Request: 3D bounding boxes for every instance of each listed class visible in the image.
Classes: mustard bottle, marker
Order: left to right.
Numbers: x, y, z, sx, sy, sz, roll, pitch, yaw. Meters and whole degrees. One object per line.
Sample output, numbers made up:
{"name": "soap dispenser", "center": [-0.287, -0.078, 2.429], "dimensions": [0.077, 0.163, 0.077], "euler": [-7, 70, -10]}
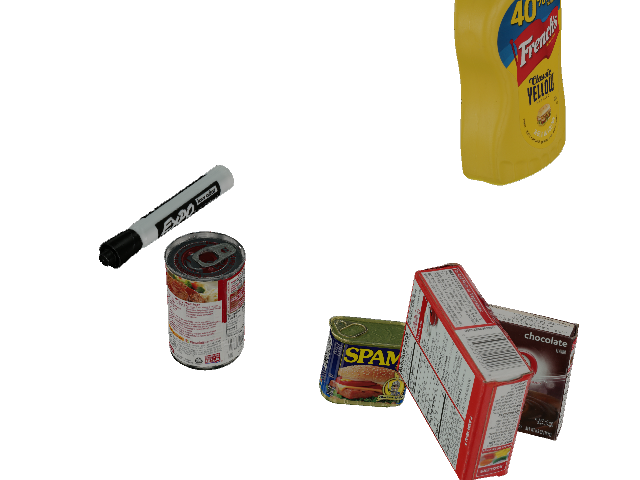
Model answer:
{"name": "marker", "center": [-0.103, -0.017, 0.717], "dimensions": [0.020, 0.020, 0.120], "euler": [0, 29, 42]}
{"name": "mustard bottle", "center": [0.133, -0.142, 0.746], "dimensions": [0.058, 0.191, 0.096], "euler": [19, 38, 41]}

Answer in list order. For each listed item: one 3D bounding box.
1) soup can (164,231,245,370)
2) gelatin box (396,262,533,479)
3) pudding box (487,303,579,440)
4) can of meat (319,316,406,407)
{"name": "soup can", "center": [-0.098, 0.053, 0.920], "dimensions": [0.068, 0.102, 0.068], "euler": [2, 35, -2]}
{"name": "gelatin box", "center": [0.073, 0.067, 0.552], "dimensions": [0.030, 0.073, 0.089], "euler": [-8, 39, -17]}
{"name": "pudding box", "center": [0.141, 0.099, 0.848], "dimensions": [0.114, 0.090, 0.039], "euler": [11, 21, 16]}
{"name": "can of meat", "center": [0.053, 0.138, 1.200], "dimensions": [0.102, 0.084, 0.057], "euler": [7, 23, -11]}
